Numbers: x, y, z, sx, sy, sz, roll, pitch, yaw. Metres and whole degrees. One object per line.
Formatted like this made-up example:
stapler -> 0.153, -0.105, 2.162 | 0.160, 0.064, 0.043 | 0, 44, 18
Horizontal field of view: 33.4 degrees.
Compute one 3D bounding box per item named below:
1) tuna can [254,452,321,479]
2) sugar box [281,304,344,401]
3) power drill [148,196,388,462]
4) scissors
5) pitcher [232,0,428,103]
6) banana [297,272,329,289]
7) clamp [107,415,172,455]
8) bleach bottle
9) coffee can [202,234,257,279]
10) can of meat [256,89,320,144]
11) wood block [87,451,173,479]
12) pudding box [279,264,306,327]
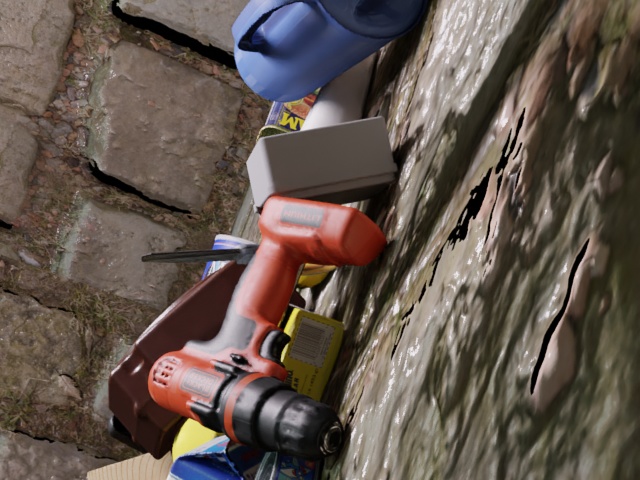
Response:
tuna can -> -0.030, 0.187, 0.769 | 0.086, 0.033, 0.086 | -161, 91, -83
sugar box -> -0.024, 0.104, 0.911 | 0.176, 0.048, 0.093 | 173, 118, -81
power drill -> -0.025, 0.062, 0.781 | 0.185, 0.057, 0.187 | 12, 64, 42
scissors -> -0.047, 0.003, 0.920 | 0.096, 0.201, 0.016 | -37, 60, 35
pitcher -> -0.010, -0.229, 1.113 | 0.243, 0.149, 0.145 | -27, 37, 62
banana -> -0.013, 0.018, 1.101 | 0.198, 0.037, 0.070 | -116, 45, -81
clamp -> -0.163, 0.249, 1.229 | 0.210, 0.164, 0.036 | 104, 162, -49
bleach bottle -> 0.022, -0.158, 1.233 | 0.103, 0.068, 0.250 | 126, 166, -53
coffee can -> -0.116, 0.075, 1.463 | 0.103, 0.102, 0.140 | 142, 148, -77
can of meat -> -0.016, -0.140, 1.310 | 0.057, 0.102, 0.084 | 119, 171, -58
wood block -> -0.194, 0.317, 1.180 | 0.206, 0.090, 0.090 | 101, 151, -59
pudding box -> -0.054, 0.067, 0.917 | 0.114, 0.039, 0.090 | 120, 172, -61
